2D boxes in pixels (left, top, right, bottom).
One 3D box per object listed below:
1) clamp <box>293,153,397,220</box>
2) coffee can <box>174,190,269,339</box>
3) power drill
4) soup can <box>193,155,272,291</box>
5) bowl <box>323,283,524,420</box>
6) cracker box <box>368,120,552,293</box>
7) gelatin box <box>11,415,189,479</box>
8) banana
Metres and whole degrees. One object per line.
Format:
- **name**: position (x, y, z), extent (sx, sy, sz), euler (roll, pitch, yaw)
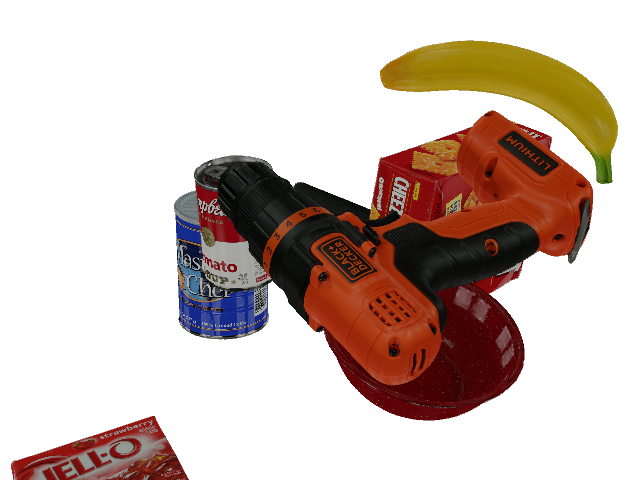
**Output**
- **clamp**: position (0.074, -0.016, 1.231), extent (0.164, 0.210, 0.036), euler (-13, -39, -26)
- **coffee can**: position (-0.108, 0.024, 1.180), extent (0.103, 0.140, 0.103), euler (1, 23, -1)
- **power drill**: position (0.053, -0.013, 0.641), extent (0.187, 0.057, 0.185), euler (-26, 52, -24)
- **soup can**: position (-0.073, -0.015, 0.937), extent (0.068, 0.102, 0.068), euler (-2, 29, 1)
- **bowl**: position (0.077, 0.090, 0.847), extent (0.162, 0.055, 0.162), euler (7, 37, -6)
- **cracker box**: position (0.130, -0.015, 1.019), extent (0.072, 0.164, 0.213), euler (26, 31, 32)
- **gelatin box**: position (-0.124, 0.141, 0.605), extent (0.089, 0.030, 0.073), euler (-15, 28, -20)
- **banana**: position (0.145, -0.110, 0.794), extent (0.197, 0.069, 0.037), euler (23, -2, -6)
